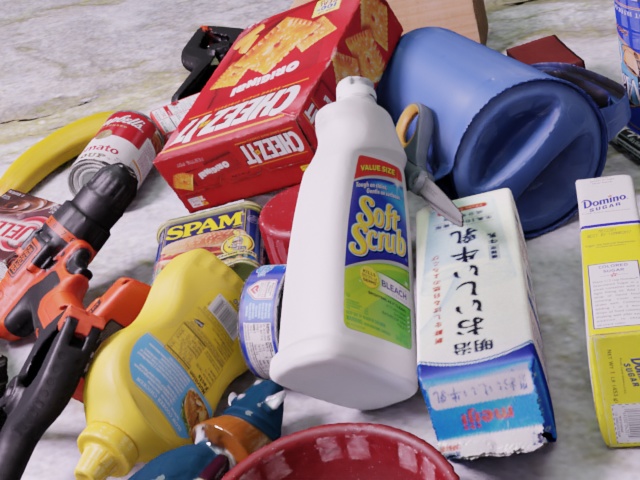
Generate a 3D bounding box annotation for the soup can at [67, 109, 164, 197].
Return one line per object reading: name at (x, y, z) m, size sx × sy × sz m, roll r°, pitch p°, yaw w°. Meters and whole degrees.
soup can at (-0.210, -0.081, 1.102) m, size 0.069 × 0.068 × 0.102 m, roll -4°, pitch 35°, yaw 20°

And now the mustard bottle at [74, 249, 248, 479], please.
mustard bottle at (-0.111, 0.098, 0.748) m, size 0.058 × 0.096 × 0.191 m, roll -17°, pitch 26°, yaw 39°

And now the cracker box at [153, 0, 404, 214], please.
cracker box at (-0.034, -0.132, 0.957) m, size 0.164 × 0.072 × 0.213 m, roll -13°, pitch 35°, yaw 36°

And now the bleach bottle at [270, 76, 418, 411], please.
bleach bottle at (0.020, -0.012, 0.760) m, size 0.068 × 0.102 × 0.251 m, roll -27°, pitch 51°, yaw 40°

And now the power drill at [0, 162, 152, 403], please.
power drill at (-0.190, 0.034, 0.872) m, size 0.184 × 0.057 × 0.188 m, roll -52°, pitch 37°, yaw -1°

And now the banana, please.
banana at (-0.285, -0.101, 1.197) m, size 0.197 × 0.037 × 0.070 m, roll -32°, pitch 32°, yaw -23°

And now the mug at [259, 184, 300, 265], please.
mug at (-0.006, 0.001, 0.862) m, size 0.093 × 0.081 × 0.117 m, roll -26°, pitch 33°, yaw -14°

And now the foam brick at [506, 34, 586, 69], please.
foam brick at (0.220, -0.156, 1.029) m, size 0.051 × 0.053 × 0.078 m, roll -18°, pitch 30°, yaw -1°

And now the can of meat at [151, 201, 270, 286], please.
can of meat at (-0.090, 0.021, 0.898) m, size 0.102 × 0.057 × 0.084 m, roll -13°, pitch 34°, yaw 8°

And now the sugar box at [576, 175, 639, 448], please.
sugar box at (0.196, 0.041, 0.694) m, size 0.048 × 0.093 × 0.176 m, roll -6°, pitch 34°, yaw 17°

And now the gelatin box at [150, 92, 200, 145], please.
gelatin box at (-0.139, -0.132, 1.185) m, size 0.089 × 0.030 × 0.073 m, roll -23°, pitch 33°, yaw -10°

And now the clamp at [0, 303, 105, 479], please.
clamp at (-0.202, 0.122, 0.737) m, size 0.172 × 0.039 × 0.120 m, roll -53°, pitch 32°, yaw 28°

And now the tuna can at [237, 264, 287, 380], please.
tuna can at (-0.027, 0.060, 0.777) m, size 0.034 × 0.086 × 0.086 m, roll -3°, pitch 34°, yaw 24°

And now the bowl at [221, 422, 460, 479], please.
bowl at (0.008, 0.179, 0.603) m, size 0.162 × 0.055 × 0.162 m, roll -12°, pitch 32°, yaw 7°

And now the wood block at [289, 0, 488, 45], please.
wood block at (0.078, -0.245, 1.200) m, size 0.206 × 0.090 × 0.090 m, roll -7°, pitch 33°, yaw 17°

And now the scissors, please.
scissors at (0.082, -0.062, 0.810) m, size 0.096 × 0.016 × 0.202 m, roll -68°, pitch 19°, yaw -2°

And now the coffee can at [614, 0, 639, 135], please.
coffee can at (0.309, -0.164, 0.914) m, size 0.103 × 0.140 × 0.103 m, roll -12°, pitch 32°, yaw 8°

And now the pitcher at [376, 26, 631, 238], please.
pitcher at (0.143, -0.111, 0.930) m, size 0.149 × 0.145 × 0.243 m, roll 18°, pitch 18°, yaw -24°

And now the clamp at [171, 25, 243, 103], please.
clamp at (-0.108, -0.224, 1.307) m, size 0.164 × 0.036 × 0.210 m, roll -17°, pitch 31°, yaw -1°

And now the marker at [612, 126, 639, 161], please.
marker at (0.273, -0.081, 0.918) m, size 0.020 × 0.020 × 0.121 m, roll -21°, pitch 32°, yaw -8°

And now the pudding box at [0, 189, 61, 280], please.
pudding box at (-0.301, -0.004, 1.051) m, size 0.114 × 0.039 × 0.089 m, roll 13°, pitch 43°, yaw 40°
